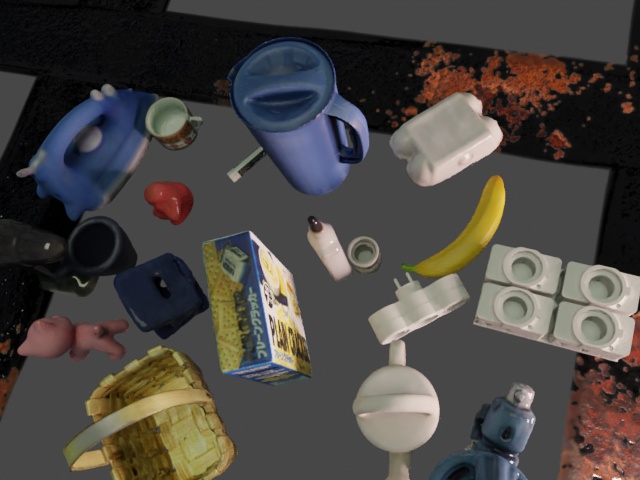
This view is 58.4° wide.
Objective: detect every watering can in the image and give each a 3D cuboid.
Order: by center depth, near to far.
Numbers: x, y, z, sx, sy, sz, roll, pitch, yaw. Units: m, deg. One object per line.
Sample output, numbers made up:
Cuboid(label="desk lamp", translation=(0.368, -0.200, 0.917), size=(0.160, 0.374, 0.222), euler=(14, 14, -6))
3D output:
Cuboid(label="watering can", translation=(0.095, 0.209, 0.684), size=(0.101, 0.194, 0.172), euler=(-23, 69, 3))

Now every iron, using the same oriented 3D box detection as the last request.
Cuboid(label="iron", translation=(-0.368, -0.168, 0.924), size=(0.118, 0.142, 0.258), euler=(31, 81, 19))

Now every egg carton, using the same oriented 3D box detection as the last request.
Cuboid(label="egg carton", translation=(0.186, -0.148, 0.847), size=(0.150, 0.069, 0.107), euler=(-32, 69, 0))

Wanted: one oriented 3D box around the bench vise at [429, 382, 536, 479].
Cuboid(label="bench vise", translation=(0.181, 0.257, 0.637), size=(0.121, 0.220, 0.207), euler=(4, 73, 13))

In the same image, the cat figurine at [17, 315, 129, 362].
Cuboid(label="cat figurine", translation=(-0.364, 0.141, 0.836), size=(0.127, 0.118, 0.067), euler=(-7, 71, 9))

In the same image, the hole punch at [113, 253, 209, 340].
Cuboid(label="hole punch", translation=(-0.233, 0.077, 0.846), size=(0.101, 0.091, 0.108), euler=(-37, 69, -2))

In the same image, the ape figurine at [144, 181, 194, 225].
Cuboid(label="ape figurine", translation=(-0.242, -0.064, 0.892), size=(0.076, 0.092, 0.077), euler=(-30, 69, 1))

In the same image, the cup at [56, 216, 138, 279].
Cuboid(label="cup", translation=(-0.334, 0.028, 0.879), size=(0.118, 0.095, 0.091), euler=(-38, 69, -2))

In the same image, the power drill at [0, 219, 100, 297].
Cuboid(label="power drill", translation=(-0.418, 0.022, 0.836), size=(0.229, 0.209, 0.076), euler=(6, 74, 13))

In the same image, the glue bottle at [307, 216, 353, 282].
Cuboid(label="glue bottle", translation=(0.007, 0.003, 0.778), size=(0.037, 0.173, 0.078), euler=(-30, 69, 1))
